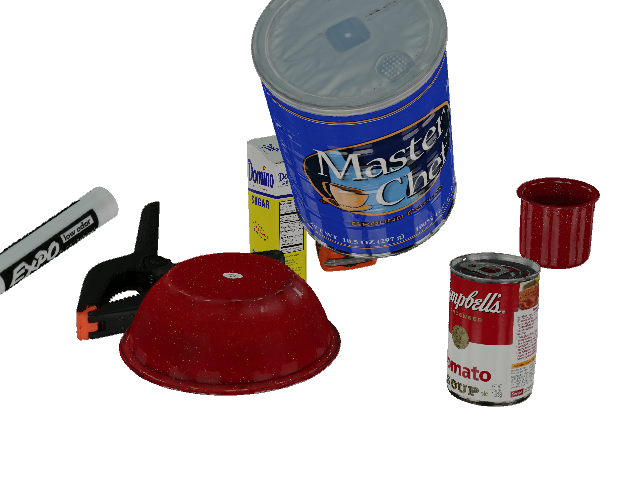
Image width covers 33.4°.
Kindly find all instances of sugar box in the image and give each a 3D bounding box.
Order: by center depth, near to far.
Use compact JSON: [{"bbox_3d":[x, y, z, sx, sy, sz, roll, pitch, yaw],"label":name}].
[{"bbox_3d":[-0.052,-0.026,1.253,0.048,0.176,0.093,-13,26,-22],"label":"sugar box"}]

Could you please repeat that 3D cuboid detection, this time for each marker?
[{"bbox_3d":[-0.151,0.009,0.538,0.020,0.020,0.120,0,30,43],"label":"marker"}]

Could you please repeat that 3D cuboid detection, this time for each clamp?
[{"bbox_3d":[-0.157,0.028,0.989,0.165,0.036,0.209,25,36,30],"label":"clamp"}]

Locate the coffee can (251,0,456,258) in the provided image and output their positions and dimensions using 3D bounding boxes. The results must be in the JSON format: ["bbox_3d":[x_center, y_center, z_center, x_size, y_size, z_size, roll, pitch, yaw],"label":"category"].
[{"bbox_3d":[0.024,-0.070,0.609,0.103,0.102,0.140,0,-33,10],"label":"coffee can"}]

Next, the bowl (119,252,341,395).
[{"bbox_3d":[-0.065,0.050,0.771,0.162,0.055,0.162,1,21,-1],"label":"bowl"}]

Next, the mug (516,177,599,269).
[{"bbox_3d":[0.281,-0.023,1.242,0.093,0.081,0.117,20,33,40],"label":"mug"}]

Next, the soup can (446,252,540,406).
[{"bbox_3d":[0.131,0.067,0.817,0.068,0.102,0.068,0,16,0],"label":"soup can"}]

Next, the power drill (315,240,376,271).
[{"bbox_3d":[0.012,-0.077,1.058,0.057,0.188,0.184,-9,23,-1],"label":"power drill"}]
